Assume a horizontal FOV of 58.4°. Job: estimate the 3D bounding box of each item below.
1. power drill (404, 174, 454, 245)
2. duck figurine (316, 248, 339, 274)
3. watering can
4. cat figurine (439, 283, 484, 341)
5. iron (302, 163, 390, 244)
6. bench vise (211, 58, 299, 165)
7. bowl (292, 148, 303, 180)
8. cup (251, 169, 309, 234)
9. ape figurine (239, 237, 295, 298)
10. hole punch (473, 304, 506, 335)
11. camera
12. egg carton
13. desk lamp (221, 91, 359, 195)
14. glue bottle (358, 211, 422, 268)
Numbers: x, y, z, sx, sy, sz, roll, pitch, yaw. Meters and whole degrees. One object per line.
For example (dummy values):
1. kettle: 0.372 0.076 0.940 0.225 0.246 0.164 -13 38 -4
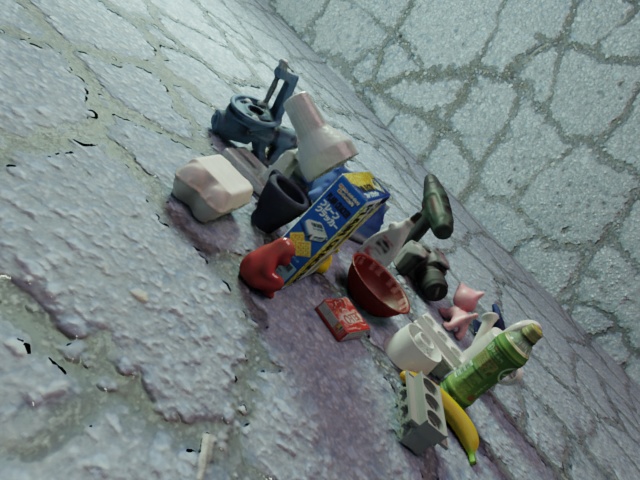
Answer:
1. power drill: 0.272 -0.057 1.571 0.076 0.208 0.229 32 24 -32
2. duck figurine: 0.010 0.004 1.123 0.078 0.086 0.104 34 23 -28
3. watering can: 0.401 0.237 1.270 0.101 0.193 0.172 16 34 -53
4. cat figurine: 0.363 0.170 1.437 0.067 0.117 0.127 38 21 -17
5. iron: 0.086 -0.092 1.374 0.259 0.141 0.118 32 23 -31
6. bench vise: -0.106 -0.288 1.269 0.208 0.219 0.121 14 36 -55
7. bowl: -0.037 -0.197 1.438 0.168 0.074 0.167 38 21 -17
8. cup: -0.087 -0.069 1.062 0.092 0.095 0.117 22 30 -47
9. ape figurine: -0.074 0.034 0.891 0.076 0.092 0.077 37 21 -21
10. hole punch: 0.482 0.242 1.566 0.101 0.091 0.109 43 20 -5
11. camera: 0.278 0.081 1.471 0.144 0.100 0.136 35 22 -25
12. egg carton: -0.178 -0.088 0.961 0.107 0.069 0.150 45 20 1
13. desk lamp: -0.055 -0.181 1.169 0.203 0.213 0.118 46 20 3
14. glue bottle: 0.170 -0.006 1.324 0.078 0.173 0.037 48 20 10
